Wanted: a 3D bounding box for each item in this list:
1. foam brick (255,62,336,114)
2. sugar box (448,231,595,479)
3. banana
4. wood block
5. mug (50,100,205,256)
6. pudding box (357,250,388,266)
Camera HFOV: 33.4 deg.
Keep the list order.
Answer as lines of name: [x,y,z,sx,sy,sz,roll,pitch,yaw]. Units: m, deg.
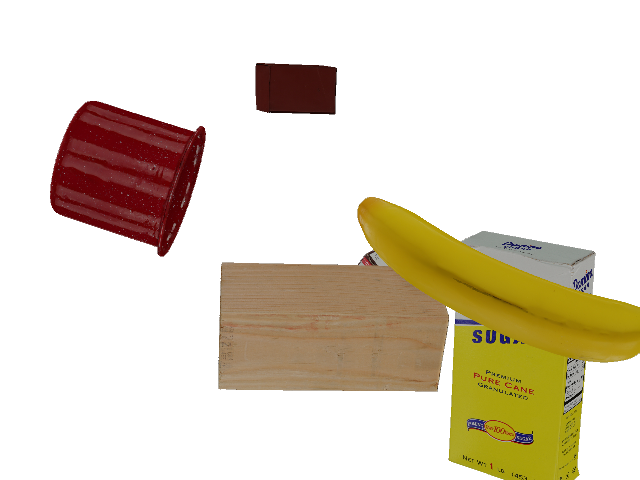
foam brick: [-0.027,-0.164,1.151,0.078,0.051,0.053,-1,12,-19]
sugar box: [0.144,0.088,0.779,0.093,0.176,0.048,11,21,36]
banana: [0.098,0.025,0.592,0.198,0.037,0.069,23,19,19]
wood block: [0.007,0.082,1.011,0.206,0.090,0.091,1,30,-6]
mug: [-0.129,-0.049,0.734,0.081,0.093,0.117,18,21,0]
pudding box: [0.071,0.040,1.195,0.113,0.039,0.090,-26,-24,-51]
